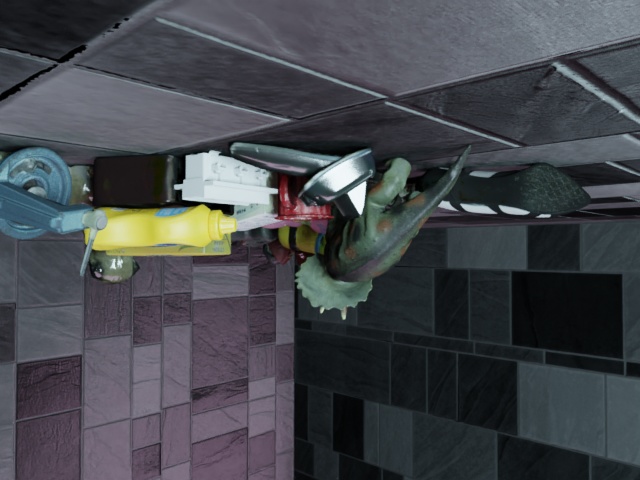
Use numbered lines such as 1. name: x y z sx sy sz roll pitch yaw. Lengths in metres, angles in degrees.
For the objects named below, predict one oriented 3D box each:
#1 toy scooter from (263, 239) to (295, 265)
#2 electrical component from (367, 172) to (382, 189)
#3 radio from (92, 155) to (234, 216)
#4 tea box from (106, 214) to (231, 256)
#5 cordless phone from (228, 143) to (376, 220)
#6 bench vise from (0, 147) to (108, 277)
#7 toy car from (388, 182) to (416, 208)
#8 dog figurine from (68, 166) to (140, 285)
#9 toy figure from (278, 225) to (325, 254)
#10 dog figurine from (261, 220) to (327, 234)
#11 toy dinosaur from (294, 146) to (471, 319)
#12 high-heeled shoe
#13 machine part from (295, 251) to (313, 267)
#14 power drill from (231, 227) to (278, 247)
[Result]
1. toy scooter: -0.097 -0.032 1.415 0.135 0.184 0.075 -26 161 15
2. electrical component: 0.085 -0.094 0.883 0.063 0.021 0.094 10 156 -24
3. radio: -0.231 -0.078 0.842 0.131 0.073 0.229 0 179 15
4. tea box: -0.236 -0.008 0.845 0.170 0.068 0.098 0 179 16
5. cordless phone: -0.028 -0.089 0.709 0.184 0.088 0.146 12 180 -5
6. bench vise: -0.373 -0.049 0.647 0.241 0.128 0.223 18 -167 18
7. toy car: 0.193 -0.085 0.976 0.073 0.056 0.202 8 173 -32
8. dog figurine: -0.369 -0.020 0.880 0.121 0.190 0.172 -1 177 30
9. toy figure: -0.003 -0.005 1.124 0.180 0.089 0.082 23 148 18
10. dog figurine: -0.003 -0.061 1.014 0.219 0.108 0.191 3 179 -7
11. toy dinosaur: 0.072 0.006 0.808 0.131 0.192 0.405 23 157 -10
12. high-heeled shoe: 0.278 -0.066 0.843 0.249 0.086 0.145 13 164 -11
13. machine part: 0.051 -0.006 1.217 0.202 0.201 0.087 -1 147 15
14. power drill: -0.220 -0.011 1.315 0.207 0.086 0.232 6 172 -37
